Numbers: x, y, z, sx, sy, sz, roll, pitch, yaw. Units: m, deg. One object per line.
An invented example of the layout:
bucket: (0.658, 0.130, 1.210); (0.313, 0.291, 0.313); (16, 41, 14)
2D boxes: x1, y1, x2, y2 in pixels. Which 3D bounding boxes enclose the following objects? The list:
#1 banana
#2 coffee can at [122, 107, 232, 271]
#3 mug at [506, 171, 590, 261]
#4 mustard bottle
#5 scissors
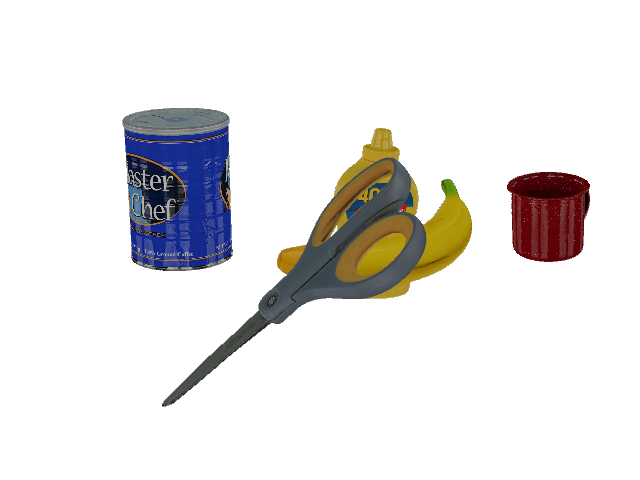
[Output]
banana: (0.058, 0.005, 0.829); (0.197, 0.037, 0.070); (-22, 45, -39)
coffee can: (-0.139, -0.052, 1.050); (0.103, 0.140, 0.103); (0, 18, 0)
mug: (0.273, -0.030, 1.245); (0.117, 0.081, 0.093); (-22, 28, -36)
mustard bottle: (0.062, -0.031, 1.207); (0.096, 0.192, 0.058); (0, 17, -15)
scissors: (-0.012, 0.039, 0.601); (0.016, 0.202, 0.096); (38, 3, -34)
